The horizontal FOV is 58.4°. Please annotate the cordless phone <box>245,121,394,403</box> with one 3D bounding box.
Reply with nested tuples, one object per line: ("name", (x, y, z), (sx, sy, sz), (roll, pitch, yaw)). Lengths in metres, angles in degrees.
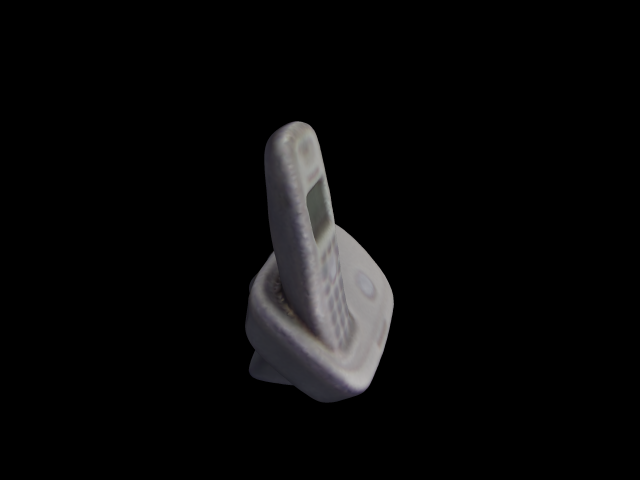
("cordless phone", (0.004, 0.001, 0.400), (0.094, 0.185, 0.148), (6, 28, 12))
